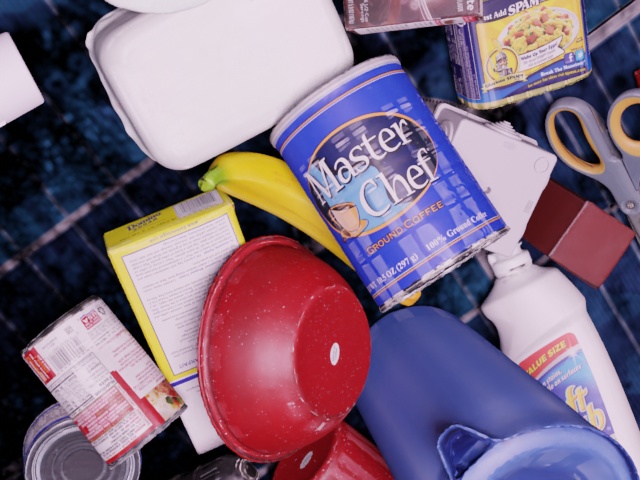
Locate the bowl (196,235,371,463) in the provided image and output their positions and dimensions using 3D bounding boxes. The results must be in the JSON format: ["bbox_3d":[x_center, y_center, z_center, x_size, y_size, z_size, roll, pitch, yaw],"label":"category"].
[{"bbox_3d":[-0.012,0.077,0.742,0.161,0.055,0.162,1,89,-53],"label":"bowl"}]

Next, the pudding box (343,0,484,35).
[{"bbox_3d":[0.059,-0.196,0.698,0.090,0.039,0.113,-3,96,16],"label":"pudding box"}]

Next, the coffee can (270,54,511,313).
[{"bbox_3d":[0.046,-0.037,0.714,0.103,0.103,0.140,-32,83,-3],"label":"coffee can"}]

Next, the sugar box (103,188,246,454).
[{"bbox_3d":[-0.080,0.060,0.773,0.093,0.048,0.176,-22,116,-7],"label":"sugar box"}]

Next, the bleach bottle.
[{"bbox_3d":[0.183,0.124,0.833,0.103,0.068,0.251,-22,94,17],"label":"bleach bottle"}]

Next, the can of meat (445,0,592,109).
[{"bbox_3d":[0.140,-0.148,0.758,0.102,0.057,0.084,-17,114,-8],"label":"can of meat"}]

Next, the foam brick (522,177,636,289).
[{"bbox_3d":[0.189,-0.008,0.805,0.053,0.078,0.051,31,99,-22],"label":"foam brick"}]

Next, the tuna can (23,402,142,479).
[{"bbox_3d":[-0.175,0.161,0.786,0.086,0.034,0.086,-4,109,-14],"label":"tuna can"}]

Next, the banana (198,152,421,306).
[{"bbox_3d":[-0.008,-0.015,0.758,0.197,0.069,0.037,28,132,-28],"label":"banana"}]

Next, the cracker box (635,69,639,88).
[{"bbox_3d":[0.367,-0.091,0.831,0.213,0.072,0.164,-22,112,-6],"label":"cracker box"}]

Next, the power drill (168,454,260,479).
[{"bbox_3d":[-0.068,0.246,0.802,0.185,0.057,0.187,-34,116,29],"label":"power drill"}]

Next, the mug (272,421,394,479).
[{"bbox_3d":[0.009,0.195,0.826,0.081,0.093,0.117,41,130,-18],"label":"mug"}]

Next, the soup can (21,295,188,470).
[{"bbox_3d":[-0.149,0.097,0.736,0.068,0.068,0.102,-39,91,-1],"label":"soup can"}]

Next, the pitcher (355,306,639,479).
[{"bbox_3d":[0.110,0.143,0.743,0.145,0.243,0.149,-5,109,-14],"label":"pitcher"}]

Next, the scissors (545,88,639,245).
[{"bbox_3d":[0.252,-0.043,0.821,0.096,0.016,0.201,-29,118,38],"label":"scissors"}]
